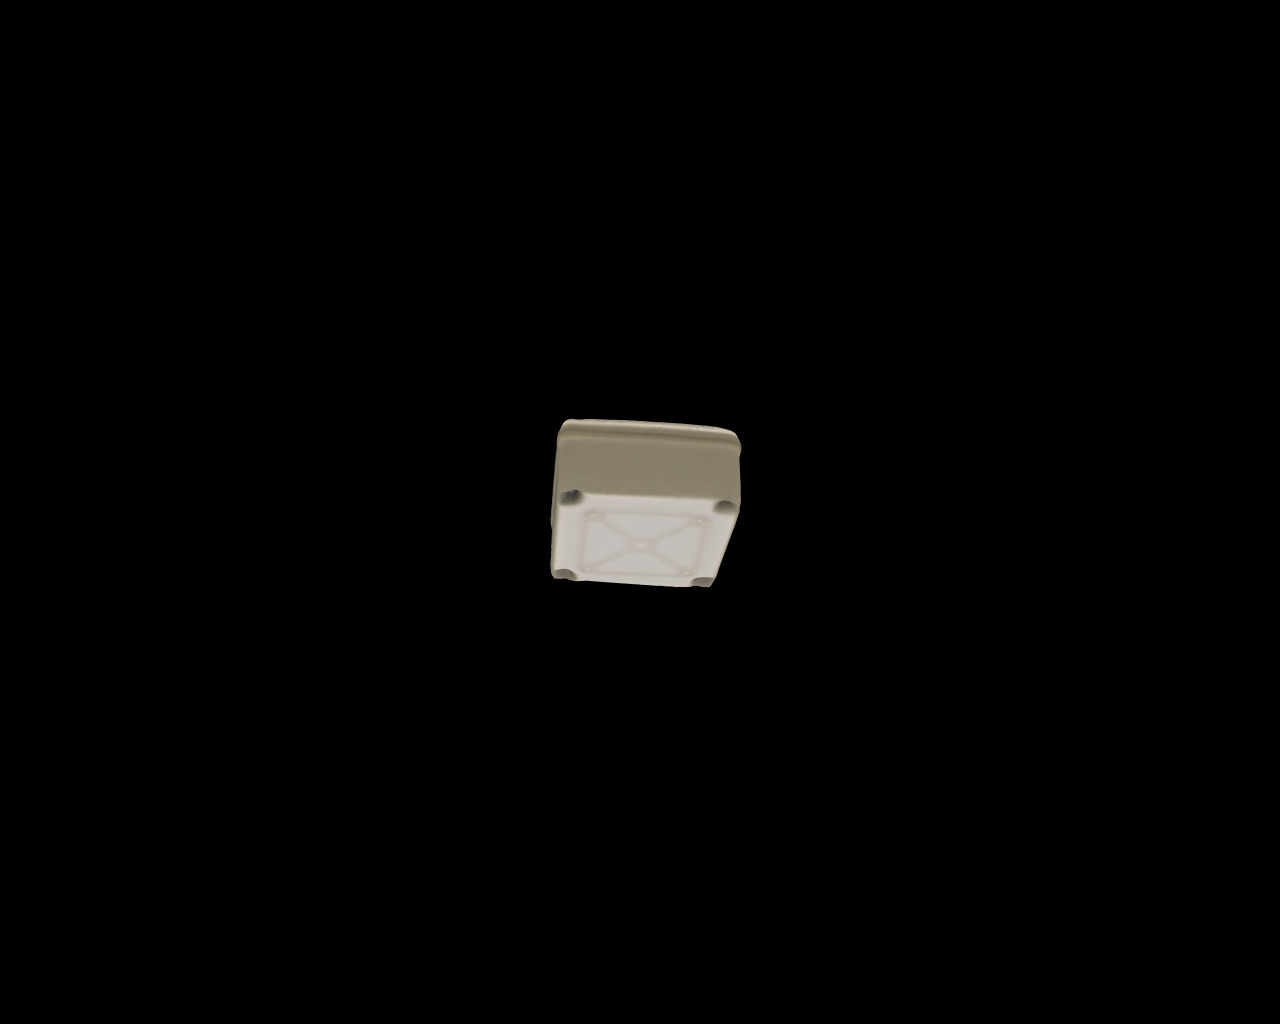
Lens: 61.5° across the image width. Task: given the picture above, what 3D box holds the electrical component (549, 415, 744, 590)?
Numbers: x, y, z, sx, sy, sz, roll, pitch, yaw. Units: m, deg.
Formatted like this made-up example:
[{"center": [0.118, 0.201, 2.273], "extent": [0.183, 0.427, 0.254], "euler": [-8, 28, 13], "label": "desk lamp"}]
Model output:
[{"center": [0.001, -0.003, 0.650], "extent": [0.109, 0.056, 0.108], "euler": [3, -33, -5], "label": "electrical component"}]
